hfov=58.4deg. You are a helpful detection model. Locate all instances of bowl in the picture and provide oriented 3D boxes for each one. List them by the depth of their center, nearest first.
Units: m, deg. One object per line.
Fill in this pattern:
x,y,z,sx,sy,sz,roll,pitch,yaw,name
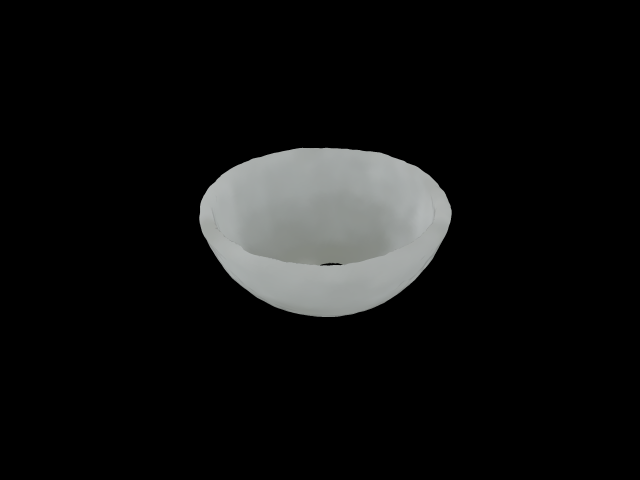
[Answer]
0.004,0.001,0.400,0.167,0.075,0.167,0,34,0,bowl
